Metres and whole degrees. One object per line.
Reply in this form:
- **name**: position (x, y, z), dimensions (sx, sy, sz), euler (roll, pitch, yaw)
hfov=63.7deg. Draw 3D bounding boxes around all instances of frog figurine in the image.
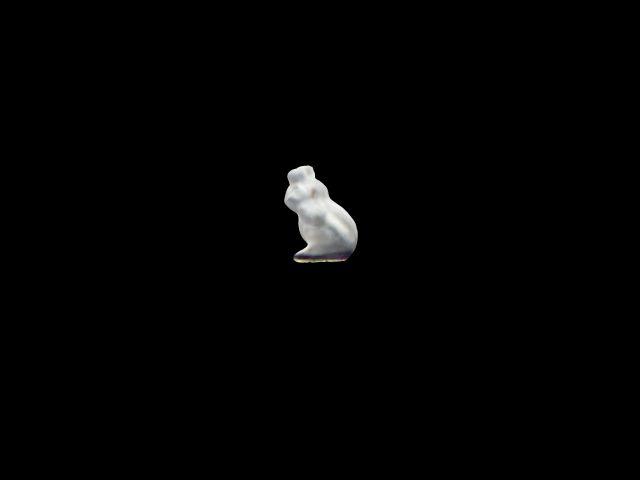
- **frog figurine**: position (0.003, -0.043, 0.850), dimensions (0.122, 0.160, 0.137), euler (-1, -2, 27)
